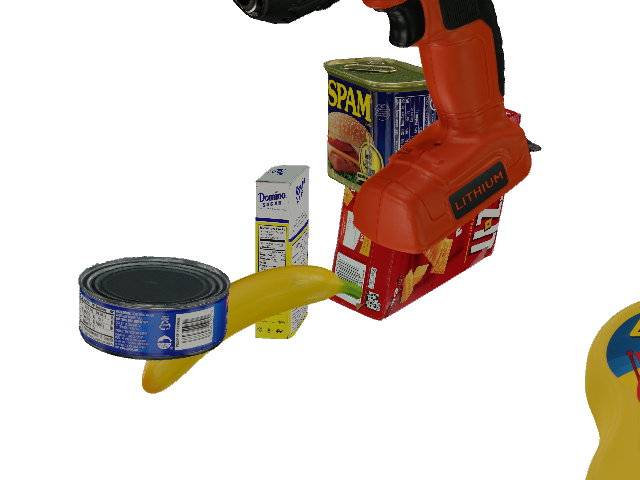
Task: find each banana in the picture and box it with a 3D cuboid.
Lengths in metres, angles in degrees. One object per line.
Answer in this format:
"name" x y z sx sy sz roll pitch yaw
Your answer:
"banana" -0.065 0.065 0.847 0.198 0.069 0.037 -24 34 7

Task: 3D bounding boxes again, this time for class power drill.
"power drill" 0.043 -0.089 0.514 0.184 0.187 0.057 -33 42 -29

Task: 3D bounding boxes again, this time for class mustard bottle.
"mustard bottle" 0.182 0.082 0.535 0.096 0.058 0.191 6 40 11

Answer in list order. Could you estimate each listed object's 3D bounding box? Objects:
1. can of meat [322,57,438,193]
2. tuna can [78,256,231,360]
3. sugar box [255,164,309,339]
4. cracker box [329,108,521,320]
"can of meat" 0.042 -0.080 0.753 0.057 0.084 0.102 -9 21 -23
"tuna can" -0.095 0.038 0.611 0.086 0.034 0.086 4 16 -1
"sugar box" -0.042 0.011 1.167 0.048 0.176 0.093 2 15 12
"cracker box" 0.104 -0.035 1.027 0.072 0.164 0.213 25 30 30
